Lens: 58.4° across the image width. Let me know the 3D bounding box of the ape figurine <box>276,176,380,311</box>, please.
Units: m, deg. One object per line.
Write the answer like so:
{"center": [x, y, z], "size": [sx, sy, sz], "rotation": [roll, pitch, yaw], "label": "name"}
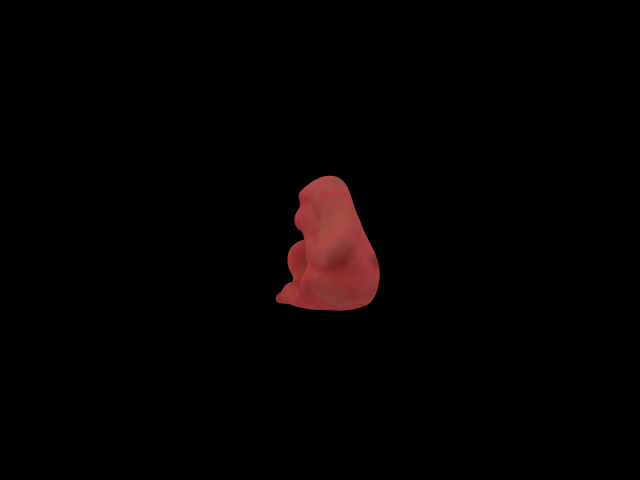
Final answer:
{"center": [0.004, 0.001, 0.400], "size": [0.076, 0.092, 0.078], "rotation": [0, 4, 7], "label": "ape figurine"}
